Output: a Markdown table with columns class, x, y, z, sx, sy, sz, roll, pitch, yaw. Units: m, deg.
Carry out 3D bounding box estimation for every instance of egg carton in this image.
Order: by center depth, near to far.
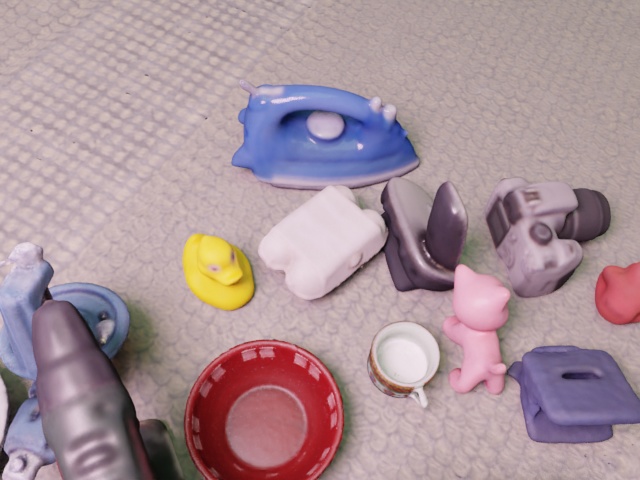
| class | x | y | z | sx | sy | sz | roll | pitch | yaw |
| --- | --- | --- | --- | --- | --- | --- | --- | --- | --- |
| egg carton | 0.006 | 0.003 | 0.702 | 0.150 | 0.069 | 0.107 | -40 | 70 | -23 |

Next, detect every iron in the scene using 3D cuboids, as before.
| class | x | y | z | sx | sy | sz | roll | pitch | yaw |
| --- | --- | --- | --- | --- | --- | --- | --- | --- | --- |
| iron | 0.014 | -0.149 | 0.748 | 0.258 | 0.141 | 0.118 | 3 | 60 | -2 |

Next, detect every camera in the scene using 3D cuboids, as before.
| class | x | y | z | sx | sy | sz | roll | pitch | yaw |
| --- | --- | --- | --- | --- | --- | --- | --- | --- | --- |
| camera | 0.296 | -0.018 | 0.714 | 0.137 | 0.101 | 0.143 | -7 | 61 | -7 |

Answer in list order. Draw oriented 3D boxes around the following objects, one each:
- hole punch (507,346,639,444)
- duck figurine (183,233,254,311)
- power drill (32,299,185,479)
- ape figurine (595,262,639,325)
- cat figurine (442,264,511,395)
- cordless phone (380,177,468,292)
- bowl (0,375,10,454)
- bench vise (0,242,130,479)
| class | x | y | z | sx | sy | sz | roll | pitch | yaw |
| --- | --- | --- | --- | --- | --- | --- | --- | --- | --- |
| hole punch | 0.272 | 0.160 | 0.616 | 0.108 | 0.091 | 0.101 | -1 | 60 | -4 |
| duck figurine | -0.123 | 0.025 | 0.671 | 0.078 | 0.086 | 0.104 | -35 | 68 | -21 |
| power drill | -0.180 | 0.186 | 0.505 | 0.076 | 0.208 | 0.229 | -23 | 64 | -16 |
| ape figurine | 0.374 | 0.056 | 0.681 | 0.076 | 0.092 | 0.077 | -31 | 66 | -19 |
| cat figurine | 0.180 | 0.095 | 0.632 | 0.067 | 0.118 | 0.127 | -2 | 60 | -5 |
| cordless phone | 0.128 | -0.031 | 0.662 | 0.094 | 0.185 | 0.147 | -15 | 62 | -11 |
| bowl | -0.382 | 0.194 | 0.564 | 0.167 | 0.075 | 0.167 | 2 | 60 | -3 |
| bench vise | -0.243 | 0.111 | 0.537 | 0.121 | 0.220 | 0.207 | -9 | 61 | -9 |
